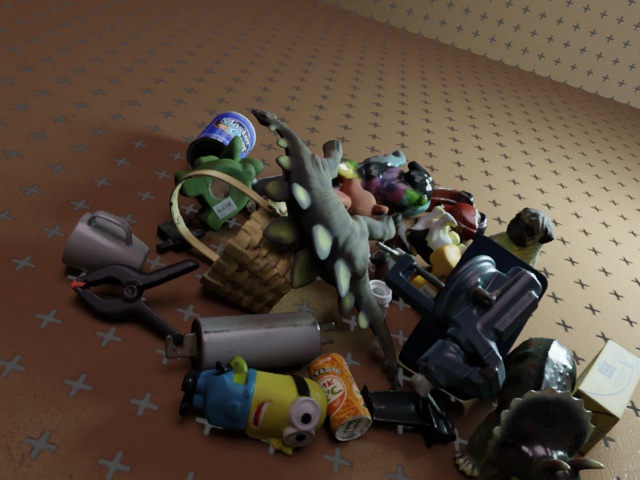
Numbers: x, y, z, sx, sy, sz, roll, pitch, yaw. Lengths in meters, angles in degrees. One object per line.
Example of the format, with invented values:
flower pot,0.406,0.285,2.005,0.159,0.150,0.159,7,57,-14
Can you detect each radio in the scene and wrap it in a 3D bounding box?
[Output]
radio,0.233,0.119,0.817,0.131,0.073,0.229,33,78,14

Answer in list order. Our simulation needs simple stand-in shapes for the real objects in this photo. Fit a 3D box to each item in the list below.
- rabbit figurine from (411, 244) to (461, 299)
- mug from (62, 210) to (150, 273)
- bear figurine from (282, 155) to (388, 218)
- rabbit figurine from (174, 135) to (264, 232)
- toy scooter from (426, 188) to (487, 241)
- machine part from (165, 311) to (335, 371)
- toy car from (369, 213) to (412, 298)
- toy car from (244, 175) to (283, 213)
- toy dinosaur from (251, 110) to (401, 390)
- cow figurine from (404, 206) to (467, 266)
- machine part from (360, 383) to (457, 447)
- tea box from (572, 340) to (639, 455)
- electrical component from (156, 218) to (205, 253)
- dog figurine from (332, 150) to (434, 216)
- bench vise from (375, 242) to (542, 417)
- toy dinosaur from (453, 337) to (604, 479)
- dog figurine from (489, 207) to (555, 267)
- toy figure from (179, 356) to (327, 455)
rabbit figurine,0.269,0.088,0.953,0.163,0.121,0.173,36,19,33
mug,-0.308,0.008,0.796,0.107,0.109,0.081,26,30,-15
bear figurine,0.033,-0.094,1.042,0.196,0.131,0.120,-5,4,-37
rabbit figurine,-0.191,-0.119,0.984,0.121,0.159,0.170,50,-6,-28
toy scooter,0.289,-0.068,1.201,0.135,0.075,0.184,14,32,-8
machine part,-0.088,0.141,0.740,0.243,0.079,0.079,-1,40,-26
toy car,0.135,0.024,0.999,0.089,0.053,0.202,58,28,-20
toy car,-0.083,-0.097,1.081,0.202,0.056,0.074,-16,54,-38
toy dinosaur,0.020,0.003,0.811,0.471,0.105,0.198,57,38,-1
cow figurine,0.228,0.025,1.020,0.098,0.167,0.068,-32,31,1
machine part,0.119,0.238,0.742,0.139,0.039,0.084,13,41,-12
tea box,0.433,0.240,0.835,0.068,0.098,0.169,38,41,26
electrical component,-0.245,-0.009,0.913,0.063,0.021,0.094,38,40,24
dog figurine,0.113,-0.118,1.151,0.219,0.108,0.192,-11,43,-37
bench vise,0.168,0.096,0.736,0.241,0.223,0.128,40,-1,39
toy dinosaur,0.296,0.208,0.733,0.131,0.192,0.405,29,37,9
dog figurine,0.381,-0.001,1.053,0.121,0.190,0.172,12,34,-11
toy figure,-0.079,0.196,0.667,0.180,0.082,0.089,14,37,-4
